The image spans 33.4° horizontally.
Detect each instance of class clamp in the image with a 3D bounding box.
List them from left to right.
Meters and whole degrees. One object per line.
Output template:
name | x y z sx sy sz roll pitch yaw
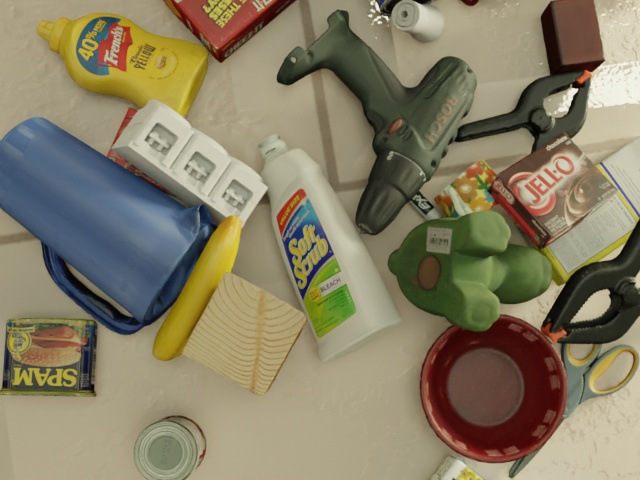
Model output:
clamp | 0.239 -0.136 1.224 0.120 0.039 0.171 37 81 -2
clamp | 0.335 0.043 1.176 0.210 0.036 0.164 -24 107 -7

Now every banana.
banana | -0.136 0.064 1.128 0.037 0.069 0.198 21 118 -24

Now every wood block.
wood block | -0.074 0.101 1.103 0.090 0.206 0.091 29 83 2

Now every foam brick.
foam brick | 0.290 -0.233 1.229 0.051 0.053 0.078 -8 85 -2

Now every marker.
marker | 0.112 -0.045 1.218 0.020 0.020 0.121 -43 86 -6

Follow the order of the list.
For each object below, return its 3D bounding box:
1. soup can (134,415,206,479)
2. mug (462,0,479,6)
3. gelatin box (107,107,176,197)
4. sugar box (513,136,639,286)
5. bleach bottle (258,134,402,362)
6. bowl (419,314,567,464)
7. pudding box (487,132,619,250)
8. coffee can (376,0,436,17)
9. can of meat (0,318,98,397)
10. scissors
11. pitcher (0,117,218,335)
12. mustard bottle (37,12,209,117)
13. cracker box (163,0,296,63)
soup can | -0.159 0.224 1.138 0.068 0.102 0.068 0 83 -1
mug | 0.200 -0.320 1.210 0.081 0.117 0.093 -21 120 -9
gelatin box | -0.191 -0.100 1.213 0.089 0.030 0.073 23 83 1
sugar box | 0.319 -0.034 1.210 0.176 0.048 0.093 -32 84 -8
bleach bottle | -0.008 0.001 1.182 0.103 0.067 0.251 -36 75 35
bowl | 0.187 0.163 1.177 0.162 0.055 0.162 0 83 -1
pudding box | 0.251 -0.053 1.153 0.113 0.039 0.090 -31 73 -29
coffee can | 0.089 -0.341 1.212 0.102 0.103 0.140 -22 85 -4
can of meat | -0.295 0.129 1.170 0.102 0.057 0.084 2 81 -1
scissors | 0.267 0.170 1.198 0.201 0.016 0.096 -35 84 -5
pitcher | -0.246 -0.018 1.161 0.243 0.145 0.149 35 71 6
mustard bottle | -0.229 -0.207 1.209 0.191 0.058 0.096 22 67 2
cracker box | -0.124 -0.338 1.223 0.164 0.072 0.214 -41 87 -5
